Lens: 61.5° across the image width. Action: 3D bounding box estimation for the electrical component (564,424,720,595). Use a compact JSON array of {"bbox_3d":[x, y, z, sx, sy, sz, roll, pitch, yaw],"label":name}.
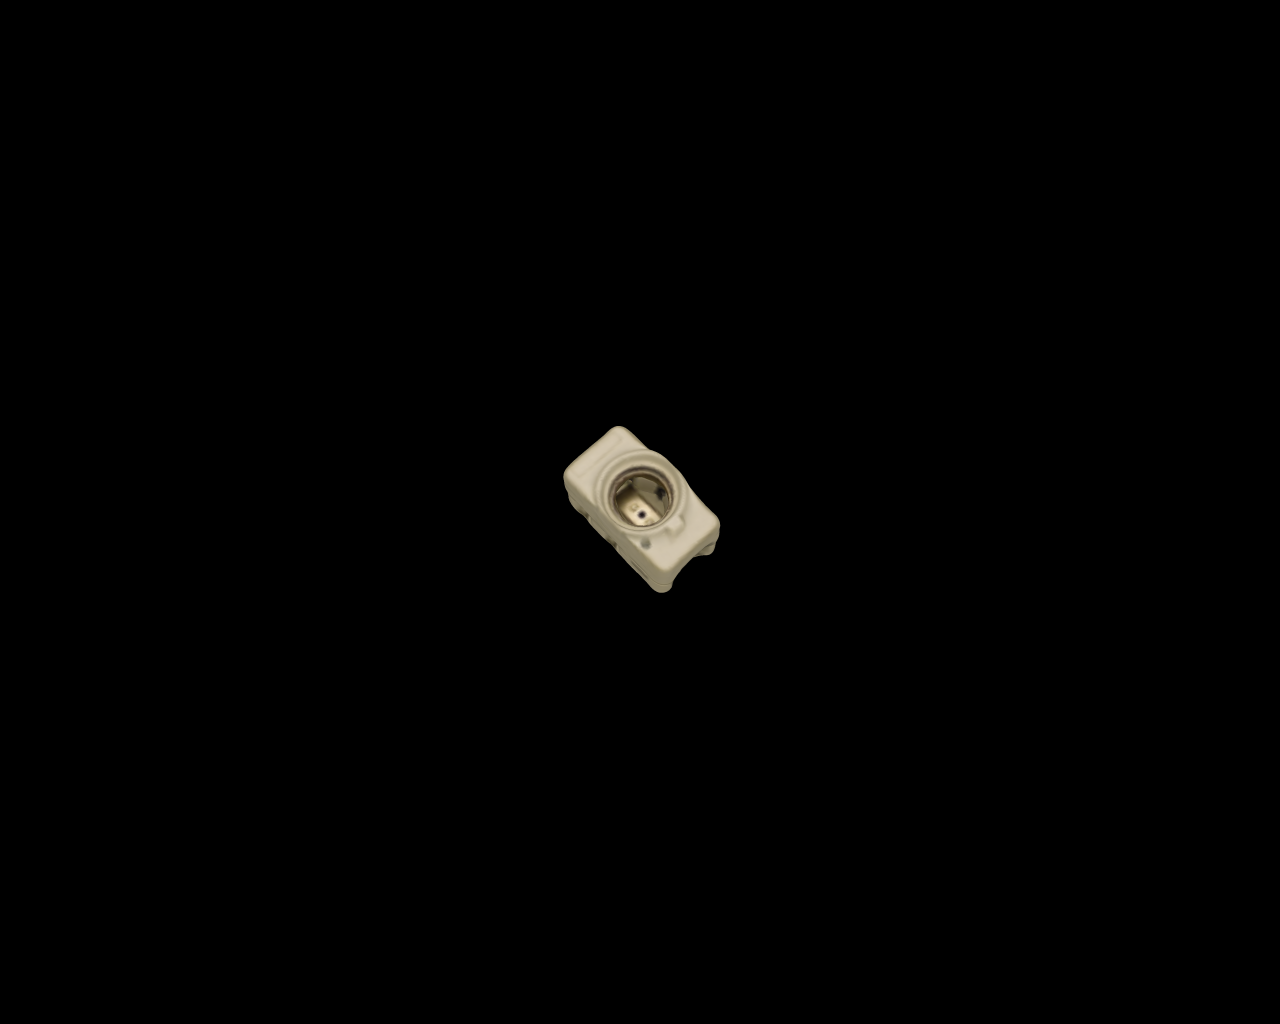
[{"bbox_3d":[0.001,-0.003,0.650,0.050,0.089,0.055,-41,-15,-14],"label":"electrical component"}]
